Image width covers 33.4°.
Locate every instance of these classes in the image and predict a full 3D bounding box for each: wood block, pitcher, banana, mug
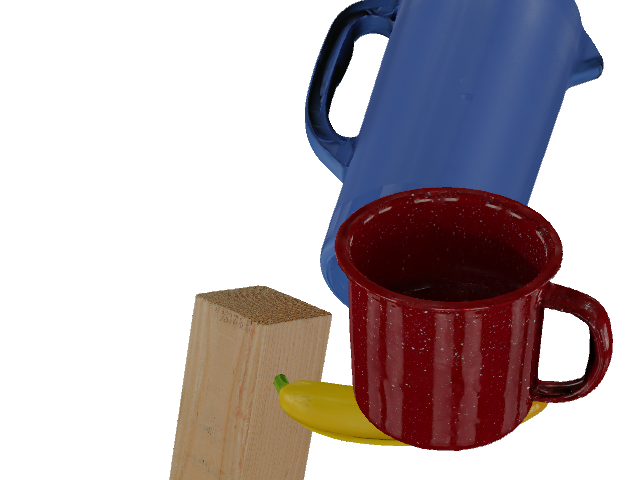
[{"bbox_3d":[-0.066,0.154,0.954,0.090,0.206,0.090,20,17,38],"label":"wood block"},{"bbox_3d":[0.074,-0.066,0.699,0.149,0.242,0.145,-17,-49,45],"label":"pitcher"},{"bbox_3d":[0.054,0.112,0.729,0.198,0.037,0.069,3,30,14],"label":"banana"},{"bbox_3d":[0.065,0.037,0.453,0.117,0.081,0.093,11,34,20],"label":"mug"}]
